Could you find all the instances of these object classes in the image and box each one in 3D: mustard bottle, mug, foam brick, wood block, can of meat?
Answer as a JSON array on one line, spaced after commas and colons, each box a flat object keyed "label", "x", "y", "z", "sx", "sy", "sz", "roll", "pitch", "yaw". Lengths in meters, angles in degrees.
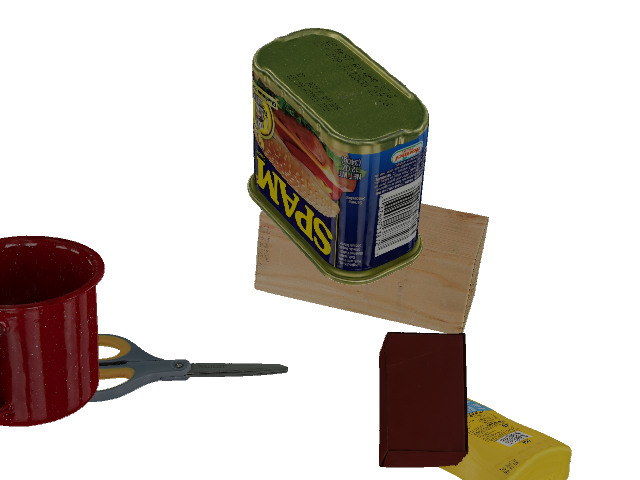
[{"label": "mustard bottle", "x": 0.138, "y": 0.189, "z": 1.028, "sx": 0.096, "sy": 0.058, "sz": 0.192, "roll": -15, "pitch": 25, "yaw": -38}, {"label": "mug", "x": -0.171, "y": 0.058, "z": 0.603, "sx": 0.093, "sy": 0.081, "sz": 0.117, "roll": 5, "pitch": 24, "yaw": 4}, {"label": "foam brick", "x": 0.065, "y": 0.102, "z": 0.679, "sx": 0.051, "sy": 0.078, "sz": 0.053, "roll": 2, "pitch": -21, "yaw": -2}, {"label": "wood block", "x": 0.049, "y": 0.013, "z": 1.037, "sx": 0.206, "sy": 0.090, "sz": 0.090, "roll": 12, "pitch": 30, "yaw": 12}, {"label": "can of meat", "x": 0.007, "y": -0.043, "z": 0.520, "sx": 0.057, "sy": 0.084, "sz": 0.102, "roll": -23, "pitch": 48, "yaw": -25}]

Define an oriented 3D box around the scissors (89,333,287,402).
[{"label": "scissors", "x": -0.139, "y": 0.107, "z": 0.961, "sx": 0.201, "sy": 0.016, "sz": 0.096, "roll": -8, "pitch": 32, "yaw": -18}]
